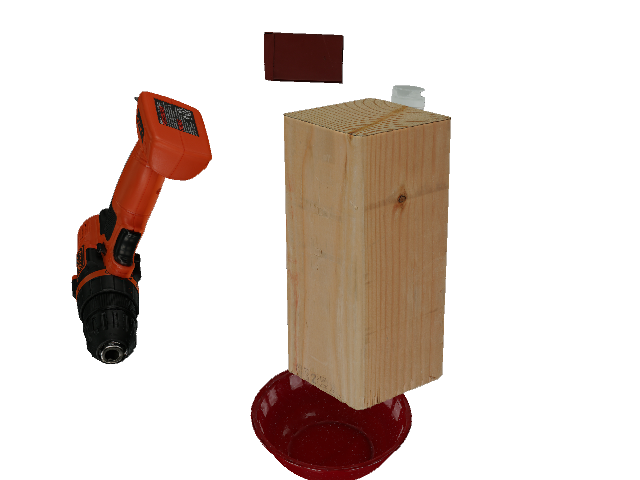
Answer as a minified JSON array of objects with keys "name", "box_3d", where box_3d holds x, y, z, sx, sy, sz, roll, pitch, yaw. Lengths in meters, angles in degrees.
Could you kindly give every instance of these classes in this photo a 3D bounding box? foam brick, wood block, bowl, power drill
[{"name":"foam brick","box_3d":[-0.018,-0.195,1.140,0.078,0.051,0.053,0,12,-13]},{"name":"wood block","box_3d":[0.034,0.007,0.798,0.090,0.206,0.090,-15,25,-36]},{"name":"bowl","box_3d":[0.011,0.194,1.081,0.162,0.055,0.162,0,33,0]},{"name":"power drill","box_3d":[-0.153,-0.014,0.878,0.057,0.188,0.184,18,27,-26]}]

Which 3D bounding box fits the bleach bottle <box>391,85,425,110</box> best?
[{"name":"bleach bottle","box_3d":[0.064,-0.023,1.018,0.103,0.251,0.067,16,20,31]}]
